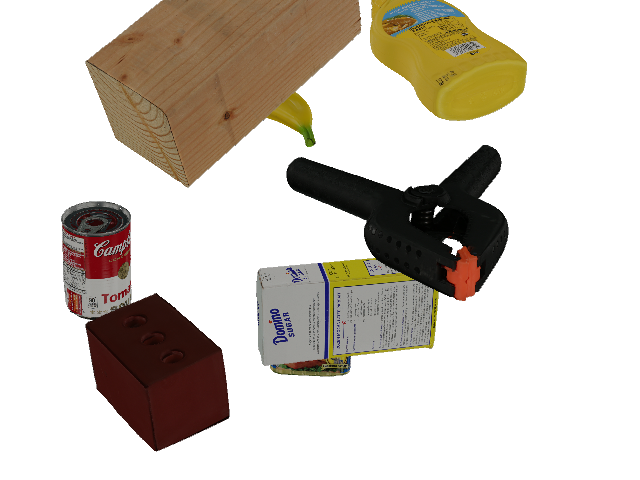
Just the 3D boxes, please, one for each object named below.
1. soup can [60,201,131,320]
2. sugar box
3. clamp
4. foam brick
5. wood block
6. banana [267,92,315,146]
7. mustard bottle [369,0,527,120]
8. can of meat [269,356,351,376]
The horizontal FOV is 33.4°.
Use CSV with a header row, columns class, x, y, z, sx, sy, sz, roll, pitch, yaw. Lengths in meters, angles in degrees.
class,x,y,z,sx,sy,sz,roll,pitch,yaw
soup can,-0.225,0.021,1.077,0.068,0.102,0.068,4,29,-2
sugar box,0.026,0.067,1.051,0.176,0.093,0.048,-3,28,-8
clamp,0.061,-0.019,0.732,0.164,0.036,0.210,-3,25,-2
foam brick,-0.098,0.078,0.642,0.052,0.051,0.078,-23,38,-31
wood block,-0.069,-0.153,0.842,0.090,0.205,0.091,34,-25,27
banana,-0.090,-0.148,1.178,0.198,0.037,0.069,9,44,18
mustard bottle,0.101,-0.184,0.995,0.096,0.058,0.192,-21,45,-18
can of meat,-0.010,0.114,1.274,0.102,0.084,0.057,3,14,-3
